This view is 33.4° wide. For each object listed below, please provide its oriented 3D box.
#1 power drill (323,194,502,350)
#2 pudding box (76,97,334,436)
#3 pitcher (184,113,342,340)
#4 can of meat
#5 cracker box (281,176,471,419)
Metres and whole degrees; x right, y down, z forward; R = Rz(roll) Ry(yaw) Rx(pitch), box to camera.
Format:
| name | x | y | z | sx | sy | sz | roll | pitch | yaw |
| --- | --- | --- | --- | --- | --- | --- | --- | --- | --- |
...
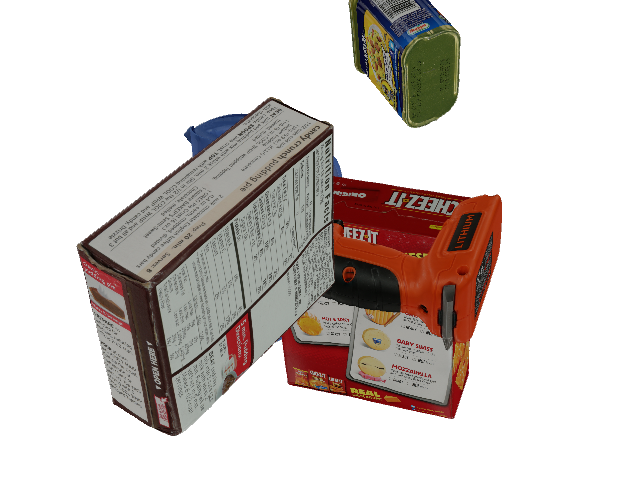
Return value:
| name | x | y | z | sx | sy | sz | roll | pitch | yaw |
| --- | --- | --- | --- | --- | --- | --- | --- | --- | --- |
| power drill | 0.020 | -0.004 | 0.700 | 0.188 | 0.057 | 0.184 | 7 | 40 | 17 |
| pudding box | -0.039 | 0.010 | 0.425 | 0.039 | 0.090 | 0.113 | 24 | 49 | 26 |
| pitcher | -0.069 | -0.009 | 1.165 | 0.144 | 0.243 | 0.149 | -4 | 22 | -18 |
| can of meat | 0.070 | -0.154 | 0.865 | 0.057 | 0.084 | 0.102 | -25 | -36 | -12 |
| cracker box | 0.048 | 0.050 | 0.941 | 0.164 | 0.214 | 0.072 | 10 | 42 | 18 |
